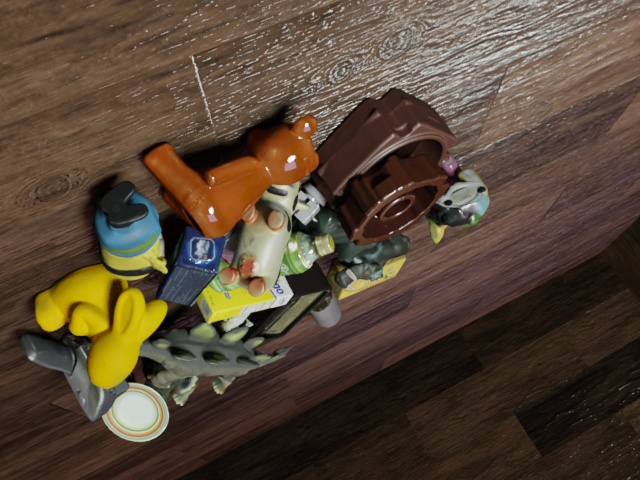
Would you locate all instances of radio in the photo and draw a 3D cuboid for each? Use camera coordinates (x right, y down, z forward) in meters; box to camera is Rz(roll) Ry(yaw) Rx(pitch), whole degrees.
[{"bbox_3d":[-0.090,0.148,1.205,0.131,0.073,0.229,-5,146,-45],"label":"radio"}]

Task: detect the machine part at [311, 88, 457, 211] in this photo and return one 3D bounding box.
[{"bbox_3d":[0.103,-0.130,0.858,0.201,0.087,0.201,-42,154,28],"label":"machine part"}]

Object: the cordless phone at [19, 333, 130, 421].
[{"bbox_3d":[-0.408,0.216,0.880,0.089,0.147,0.184,-35,160,-7],"label":"cordless phone"}]

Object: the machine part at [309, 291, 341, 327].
[{"bbox_3d":[0.007,0.163,1.348,0.079,0.079,0.243,-29,155,-3],"label":"machine part"}]

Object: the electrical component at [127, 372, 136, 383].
[{"bbox_3d":[-0.408,0.268,1.083,0.048,0.075,0.119,-22,158,-19],"label":"electrical component"}]

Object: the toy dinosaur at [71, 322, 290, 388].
[{"bbox_3d":[-0.240,0.211,1.018,0.471,0.105,0.198,7,154,-39],"label":"toy dinosaur"}]

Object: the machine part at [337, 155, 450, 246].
[{"bbox_3d":[0.111,-0.061,0.831,0.179,0.056,0.179,-25,157,-11],"label":"machine part"}]

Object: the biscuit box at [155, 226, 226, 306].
[{"bbox_3d":[-0.198,0.044,0.807,0.063,0.059,0.202,17,155,-19],"label":"biscuit box"}]

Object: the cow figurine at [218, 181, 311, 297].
[{"bbox_3d":[-0.074,-0.018,0.790,0.127,0.086,0.194,27,79,-81],"label":"cow figurine"}]

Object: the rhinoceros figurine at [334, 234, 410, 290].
[{"bbox_3d":[0.108,0.037,1.170,0.190,0.112,0.073,-30,160,-21],"label":"rhinoceros figurine"}]

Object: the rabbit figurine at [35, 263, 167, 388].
[{"bbox_3d":[-0.307,0.126,0.790,0.162,0.173,0.121,-28,153,5],"label":"rabbit figurine"}]

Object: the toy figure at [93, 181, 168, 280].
[{"bbox_3d":[-0.252,-0.008,0.702,0.089,0.082,0.180,-4,159,-10],"label":"toy figure"}]

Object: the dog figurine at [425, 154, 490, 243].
[{"bbox_3d":[0.265,-0.059,1.088,0.108,0.192,0.219,-35,141,-4],"label":"dog figurine"}]

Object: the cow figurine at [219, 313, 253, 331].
[{"bbox_3d":[-0.173,0.144,1.118,0.098,0.068,0.167,-28,158,-20],"label":"cow figurine"}]

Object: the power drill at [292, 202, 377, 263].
[{"bbox_3d":[-0.002,-0.003,1.012,0.232,0.086,0.207,-35,151,32],"label":"power drill"}]

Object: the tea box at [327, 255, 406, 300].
[{"bbox_3d":[0.110,0.068,1.285,0.170,0.068,0.098,-20,155,-19],"label":"tea box"}]

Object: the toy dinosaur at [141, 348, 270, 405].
[{"bbox_3d":[-0.253,0.273,1.231,0.405,0.131,0.192,-17,155,-41],"label":"toy dinosaur"}]

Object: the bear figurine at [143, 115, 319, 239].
[{"bbox_3d":[-0.101,-0.097,0.688,0.196,0.132,0.120,-44,161,-15],"label":"bear figurine"}]
